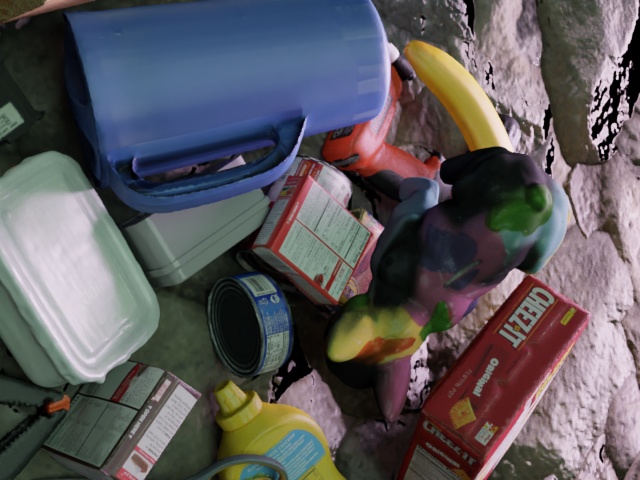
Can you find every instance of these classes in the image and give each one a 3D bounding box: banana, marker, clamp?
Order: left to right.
[{"bbox_3d":[-0.284,0.140,0.767,0.209,0.036,0.164,-24,99,-34],"label":"clamp"},{"bbox_3d":[0.048,-0.194,1.013,0.121,0.020,0.020,41,67,-24],"label":"marker"},{"bbox_3d":[0.141,-0.100,0.989,0.069,0.037,0.198,-28,99,-39],"label":"banana"}]

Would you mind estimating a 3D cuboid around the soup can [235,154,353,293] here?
[{"bbox_3d":[-0.021,-0.015,0.927,0.068,0.069,0.102,36,69,-25],"label":"soup can"}]

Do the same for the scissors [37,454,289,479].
[{"bbox_3d":[-0.123,0.218,0.854,0.201,0.016,0.096,-8,109,-9],"label":"scissors"}]

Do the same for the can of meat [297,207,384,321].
[{"bbox_3d":[0.035,0.033,0.967,0.084,0.058,0.102,42,66,-20],"label":"can of meat"}]

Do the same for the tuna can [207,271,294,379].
[{"bbox_3d":[-0.058,0.070,0.887,0.033,0.086,0.086,-12,93,-34],"label":"tuna can"}]

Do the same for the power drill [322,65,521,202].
[{"bbox_3d":[0.104,-0.083,1.018,0.187,0.057,0.184,36,66,-24],"label":"power drill"}]

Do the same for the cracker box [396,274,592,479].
[{"bbox_3d":[0.144,0.148,0.942,0.072,0.214,0.164,35,64,16],"label":"cracker box"}]

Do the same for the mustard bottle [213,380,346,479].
[{"bbox_3d":[-0.032,0.199,0.909,0.096,0.058,0.191,-36,106,-13],"label":"mustard bottle"}]

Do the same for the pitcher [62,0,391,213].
[{"bbox_3d":[-0.070,-0.117,0.825,0.242,0.145,0.149,-12,105,-16],"label":"pitcher"}]

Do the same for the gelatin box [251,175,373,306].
[{"bbox_3d":[-0.006,0.001,0.875,0.089,0.030,0.073,41,64,-33],"label":"gelatin box"}]

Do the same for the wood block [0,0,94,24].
[{"bbox_3d":[-0.168,-0.229,0.799,0.205,0.090,0.091,-31,109,-48],"label":"wood block"}]

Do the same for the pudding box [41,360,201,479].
[{"bbox_3d":[-0.153,0.137,0.806,0.039,0.114,0.090,44,66,-27],"label":"pudding box"}]
